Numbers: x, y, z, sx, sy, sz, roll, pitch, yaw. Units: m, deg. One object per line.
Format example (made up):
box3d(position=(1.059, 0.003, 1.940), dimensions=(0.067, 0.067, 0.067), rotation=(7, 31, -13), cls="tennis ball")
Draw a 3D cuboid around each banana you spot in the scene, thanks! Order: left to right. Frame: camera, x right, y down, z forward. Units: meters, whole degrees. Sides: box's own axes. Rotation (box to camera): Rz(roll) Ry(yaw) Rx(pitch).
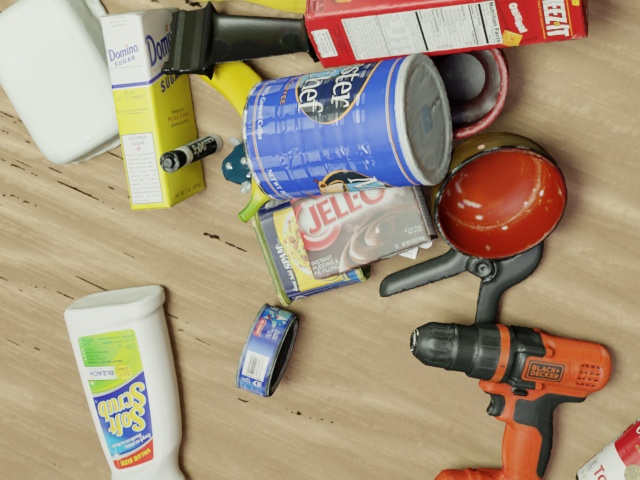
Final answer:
box3d(position=(-0.066, -0.110, 0.952), dimensions=(0.069, 0.037, 0.198), rotation=(-18, 59, -4), cls="banana")

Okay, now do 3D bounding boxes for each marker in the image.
box3d(position=(-0.117, -0.079, 0.970), dimensions=(0.020, 0.121, 0.020), rotation=(3, 104, 13), cls="marker")

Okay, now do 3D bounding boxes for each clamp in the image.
box3d(position=(0.151, 0.032, 0.970), dimensions=(0.120, 0.039, 0.172), rotation=(44, 110, -12), cls="clamp")

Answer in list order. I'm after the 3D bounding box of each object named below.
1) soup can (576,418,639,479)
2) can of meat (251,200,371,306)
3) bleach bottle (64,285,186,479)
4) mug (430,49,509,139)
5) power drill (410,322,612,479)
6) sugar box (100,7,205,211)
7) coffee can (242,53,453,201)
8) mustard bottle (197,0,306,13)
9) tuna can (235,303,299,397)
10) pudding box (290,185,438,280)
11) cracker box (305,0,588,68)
box3d(position=(0.289, 0.203, 0.960), dimensions=(0.068, 0.068, 0.102), rotation=(43, 112, 1), cls="soup can")
box3d(position=(-0.007, 0.001, 0.996), dimensions=(0.084, 0.057, 0.102), rotation=(-16, 100, 17), cls="can of meat")
box3d(position=(-0.181, 0.176, 1.089), dimensions=(0.103, 0.068, 0.251), rotation=(-8, 104, 18), cls="bleach bottle")
box3d(position=(0.110, -0.130, 0.914), dimensions=(0.093, 0.081, 0.117), rotation=(40, 111, 3), cls="mug")
box3d(position=(0.156, 0.165, 0.971), dimensions=(0.184, 0.057, 0.188), rotation=(9, 111, -7), cls="power drill")
box3d(position=(-0.151, -0.123, 0.984), dimensions=(0.048, 0.093, 0.176), rotation=(-1, 104, 15), cls="sugar box")
box3d(position=(0.023, -0.088, 0.856), dimensions=(0.140, 0.102, 0.103), rotation=(-5, 103, 27), cls="coffee can")
box3d(position=(-0.093, -0.254, 0.942), dimensions=(0.192, 0.058, 0.096), rotation=(9, 144, 14), cls="mustard bottle")
box3d(position=(-0.050, 0.106, 1.020), dimensions=(0.034, 0.086, 0.086), rotation=(19, 108, 9), cls="tuna can")
box3d(position=(0.036, -0.024, 0.925), dimensions=(0.114, 0.039, 0.090), rotation=(-19, 84, 17), cls="pudding box")
box3d(position=(0.100, -0.232, 0.850), dimensions=(0.214, 0.072, 0.164), rotation=(-4, 60, 17), cls="cracker box")
